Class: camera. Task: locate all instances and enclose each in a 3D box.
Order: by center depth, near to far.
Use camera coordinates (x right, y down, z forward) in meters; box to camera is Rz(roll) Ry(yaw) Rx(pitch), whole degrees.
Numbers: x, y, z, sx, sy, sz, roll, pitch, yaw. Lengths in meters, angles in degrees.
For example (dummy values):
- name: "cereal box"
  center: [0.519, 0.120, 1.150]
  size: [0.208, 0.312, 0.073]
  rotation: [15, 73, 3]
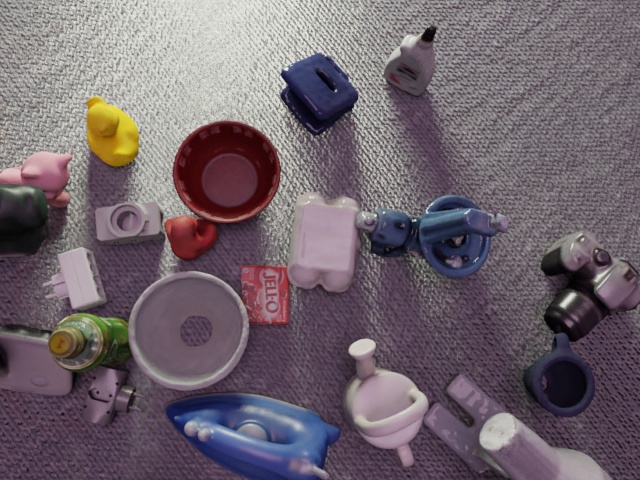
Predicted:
- name: "camera"
  center: [0.403, 0.078, 0.878]
  size: [0.137, 0.100, 0.143]
  rotation: [-43, 86, -10]

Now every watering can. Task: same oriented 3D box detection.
- name: "watering can"
  center: [0.085, 0.224, 0.780]
  size: [0.101, 0.194, 0.173]
  rotation: [-44, 86, -10]

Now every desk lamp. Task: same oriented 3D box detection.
- name: "desk lamp"
  center: [0.261, 0.292, 0.774]
  size: [0.203, 0.213, 0.118]
  rotation: [41, 80, 3]

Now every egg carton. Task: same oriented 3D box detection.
- name: "egg carton"
  center: [0.008, 0.003, 0.872]
  size: [0.107, 0.069, 0.150]
  rotation: [6, 80, -4]

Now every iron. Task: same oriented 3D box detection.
- name: "iron"
  center: [-0.102, 0.275, 0.782]
  size: [0.258, 0.141, 0.119]
  rotation: [17, 80, -2]

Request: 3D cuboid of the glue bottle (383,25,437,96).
- name: "glue bottle"
  center: [0.148, -0.281, 0.878]
  size: [0.078, 0.173, 0.037]
  rotation: [26, 80, 0]

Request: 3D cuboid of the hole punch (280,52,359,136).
- name: "hole punch"
  center: [-0.001, -0.239, 0.900]
  size: [0.101, 0.091, 0.108]
  rotation: [-40, 86, -9]

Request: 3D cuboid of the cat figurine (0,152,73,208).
- name: "cat figurine"
  center: [-0.414, -0.090, 0.827]
  size: [0.128, 0.117, 0.067]
  rotation: [-3, 81, -5]

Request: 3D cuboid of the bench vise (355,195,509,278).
- name: "bench vise"
  center: [0.161, -0.003, 0.810]
  size: [0.207, 0.219, 0.121]
  rotation: [-8, 81, -6]

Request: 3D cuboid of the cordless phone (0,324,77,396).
- name: "cordless phone"
  center: [-0.412, 0.161, 0.753]
  size: [0.147, 0.185, 0.094]
  rotation: [7, 80, -3]

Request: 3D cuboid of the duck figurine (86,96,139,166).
- name: "duck figurine"
  center: [-0.320, -0.167, 0.864]
  size: [0.077, 0.086, 0.104]
  rotation: [-23, 83, -8]

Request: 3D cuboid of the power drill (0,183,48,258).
- name: "power drill"
  center: [-0.471, -0.026, 0.766]
  size: [0.229, 0.208, 0.075]
  rotation: [-7, 81, -6]

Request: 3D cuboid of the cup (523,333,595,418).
- name: "cup"
  center: [0.345, 0.199, 0.856]
  size: [0.091, 0.095, 0.118]
  rotation: [3, 81, -4]

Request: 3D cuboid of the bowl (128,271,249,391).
- name: "bowl"
  center: [-0.186, 0.131, 0.833]
  size: [0.167, 0.074, 0.167]
  rotation: [1, 81, -5]

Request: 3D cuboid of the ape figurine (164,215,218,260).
- name: "ape figurine"
  center: [-0.196, -0.011, 0.846]
  size: [0.078, 0.092, 0.076]
  rotation: [30, 80, 1]
